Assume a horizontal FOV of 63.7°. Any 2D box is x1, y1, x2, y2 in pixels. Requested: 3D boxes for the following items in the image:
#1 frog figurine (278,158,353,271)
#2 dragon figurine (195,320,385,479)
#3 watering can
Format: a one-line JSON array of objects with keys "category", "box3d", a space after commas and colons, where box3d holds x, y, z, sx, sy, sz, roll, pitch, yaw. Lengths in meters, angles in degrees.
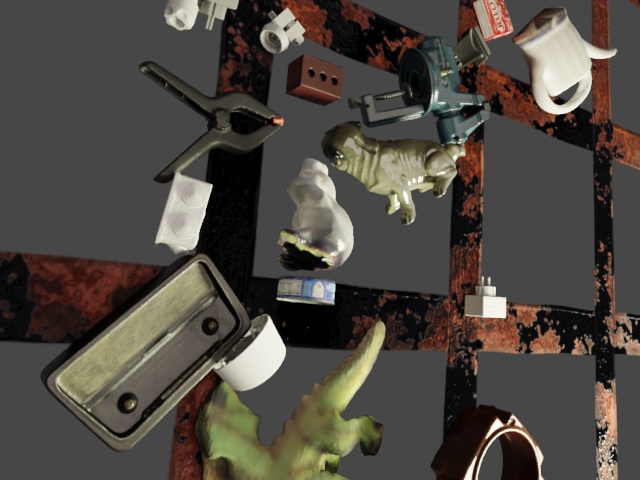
[{"category": "frog figurine", "box3d": [0.002, -0.039, 0.775, 0.134, 0.123, 0.163, 61, 42, -52]}, {"category": "dragon figurine", "box3d": [-0.050, 0.270, 0.719, 0.241, 0.120, 0.418, 27, 62, -19]}, {"category": "watering can", "box3d": [0.567, -0.434, 1.186, 0.353, 0.103, 0.222, -43, 106, -28]}]
